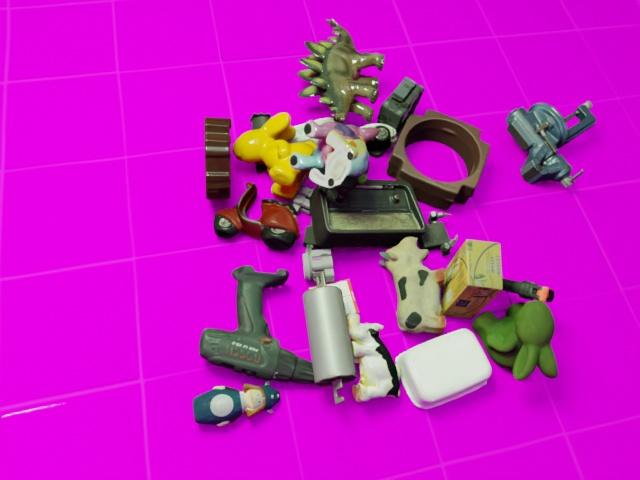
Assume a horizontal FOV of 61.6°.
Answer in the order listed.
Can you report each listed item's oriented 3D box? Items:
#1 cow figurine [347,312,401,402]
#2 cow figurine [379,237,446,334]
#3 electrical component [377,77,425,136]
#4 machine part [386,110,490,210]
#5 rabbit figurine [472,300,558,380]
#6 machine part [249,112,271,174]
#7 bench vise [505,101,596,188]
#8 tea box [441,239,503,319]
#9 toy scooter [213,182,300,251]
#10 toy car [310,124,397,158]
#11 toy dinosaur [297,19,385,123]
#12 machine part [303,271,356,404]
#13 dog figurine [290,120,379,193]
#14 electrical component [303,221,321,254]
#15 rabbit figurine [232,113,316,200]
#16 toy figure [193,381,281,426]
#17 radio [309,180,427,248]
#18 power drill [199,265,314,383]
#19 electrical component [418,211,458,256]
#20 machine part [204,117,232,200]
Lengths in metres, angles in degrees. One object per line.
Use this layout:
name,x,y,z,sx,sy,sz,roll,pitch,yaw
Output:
cow figurine,0.098,0.214,1.007,0.098,0.068,0.167,-4,67,-14
cow figurine,0.183,0.087,1.070,0.127,0.085,0.195,-1,71,4
electrical component,0.184,-0.306,1.243,0.058,0.134,0.115,32,62,10
machine part,0.266,-0.181,1.216,0.201,0.087,0.201,24,64,4
rabbit figurine,0.372,0.180,0.996,0.121,0.170,0.159,-3,63,-7
machine part,-0.123,-0.222,1.217,0.084,0.039,0.139,-15,79,-4
bench vise,0.562,-0.242,1.259,0.241,0.128,0.224,-32,69,-12
tea box,0.289,0.079,1.038,0.068,0.169,0.098,7,65,-2
toy scooter,-0.123,-0.056,1.119,0.184,0.075,0.135,11,61,5
toy car,0.076,-0.227,1.224,0.202,0.073,0.056,-5,65,-8
toy dinosaur,0.050,-0.406,1.269,0.199,0.105,0.471,13,43,-3
machine part,0.016,0.174,0.980,0.079,0.079,0.243,-6,66,-9
dog figurine,0.061,-0.175,1.078,0.192,0.108,0.219,36,30,29
electrical component,-0.002,-0.003,1.132,0.063,0.021,0.094,11,62,-1
rabbit figurine,-0.100,-0.189,1.143,0.173,0.122,0.162,21,81,11
toy figure,-0.145,0.289,0.952,0.154,0.058,0.064,-7,102,-11
radio,0.096,-0.056,1.112,0.229,0.073,0.131,0,63,-24
power drill,-0.103,0.158,1.014,0.232,0.086,0.207,8,69,-10
electrical component,0.249,-0.015,1.152,0.078,0.045,0.102,-5,64,-10
machine part,-0.210,-0.167,1.108,0.056,0.179,0.179,0,63,-11
